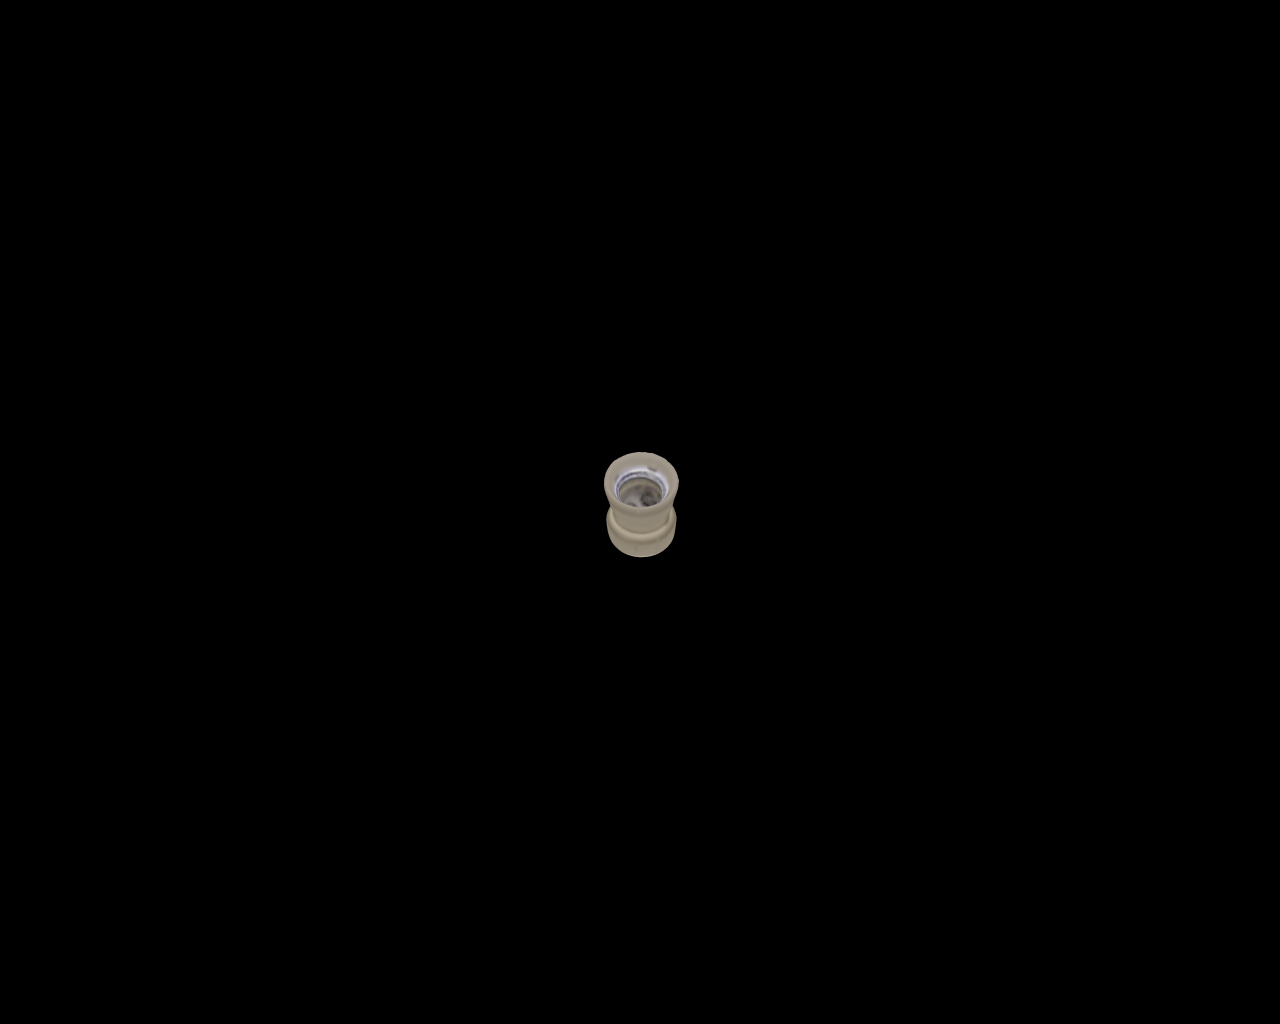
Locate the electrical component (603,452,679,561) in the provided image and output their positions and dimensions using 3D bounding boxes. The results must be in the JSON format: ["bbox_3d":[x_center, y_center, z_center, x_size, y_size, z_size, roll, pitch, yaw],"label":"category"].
[{"bbox_3d":[0.001,-0.003,0.650,0.045,0.045,0.055,0,-37,0],"label":"electrical component"}]
